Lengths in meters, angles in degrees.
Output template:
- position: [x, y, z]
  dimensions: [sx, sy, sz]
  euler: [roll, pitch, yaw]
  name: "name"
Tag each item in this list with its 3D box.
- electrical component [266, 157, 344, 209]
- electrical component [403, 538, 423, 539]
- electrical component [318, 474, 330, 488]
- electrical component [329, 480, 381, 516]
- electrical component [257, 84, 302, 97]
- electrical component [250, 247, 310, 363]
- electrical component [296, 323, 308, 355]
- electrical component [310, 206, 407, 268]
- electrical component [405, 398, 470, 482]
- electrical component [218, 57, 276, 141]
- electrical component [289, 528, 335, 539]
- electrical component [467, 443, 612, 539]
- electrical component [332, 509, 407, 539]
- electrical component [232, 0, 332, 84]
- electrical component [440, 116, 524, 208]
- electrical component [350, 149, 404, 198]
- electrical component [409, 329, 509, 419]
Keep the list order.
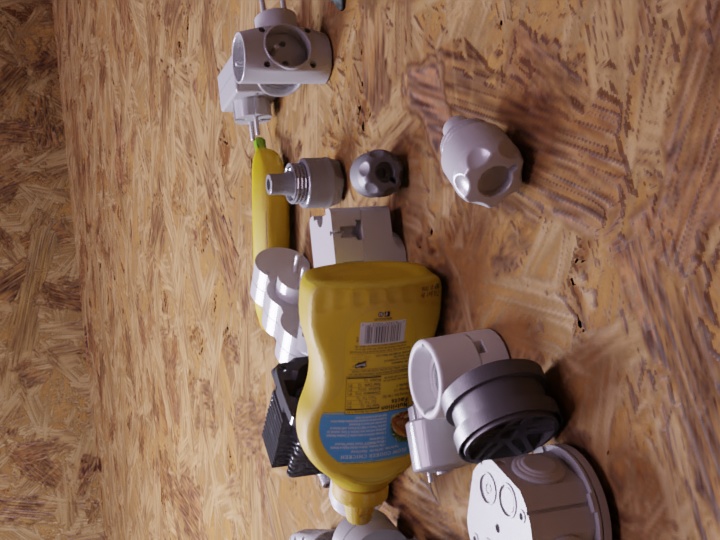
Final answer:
- position: [-0.048, -0.073, 0.908]
  dimensions: [0.043, 0.062, 0.043]
  euler: [176, 90, -69]
  name: "electrical component"
- position: [0.049, 0.233, 0.713]
  dimensions: [0.150, 0.062, 0.089]
  euler: [158, 106, -68]
  name: "electrical component"
- position: [-0.037, 0.166, 0.963]
  dimensions: [0.035, 0.035, 0.061]
  euler: [109, 147, -45]
  name: "electrical component"
- position: [0.000, 0.162, 0.852]
  dimensions: [0.045, 0.045, 0.055]
  euler: [-124, 36, -53]
  name: "electrical component"
- position: [-0.076, -0.192, 0.985]
  dimensions: [0.066, 0.048, 0.055]
  euler: [109, 157, -46]
  name: "electrical component"
- position: [-0.058, 0.021, 0.966]
  dimensions: [0.138, 0.052, 0.073]
  euler: [-118, 32, -47]
  name: "electrical component"
- position: [-0.023, 0.042, 0.878]
  dimensions: [0.055, 0.055, 0.047]
  euler: [-145, 58, -64]
  name: "electrical component"
- position: [0.000, 0.000, 0.807]
  dimensions: [0.050, 0.056, 0.089]
  euler: [161, 104, -68]
  name: "electrical component"
- position: [0.050, 0.100, 0.716]
  dimensions: [0.040, 0.040, 0.078]
  euler: [139, 124, -64]
  name: "electrical component"
- position: [-0.108, -0.167, 1.069]
  dimensions: [0.066, 0.047, 0.076]
  euler: [153, 111, -67]
  name: "electrical component"
- position: [-0.033, 0.271, 0.956]
  dimensions: [0.077, 0.043, 0.079]
  euler: [147, 116, -67]
  name: "electrical component"
- position: [0.097, 0.137, 0.587]
  dimensions: [0.080, 0.051, 0.080]
  euler: [176, 90, -69]
  name: "electrical component"
- position: [0.014, 0.260, 0.820]
  dimensions: [0.074, 0.052, 0.138]
  euler: [-148, 56, -64]
  name: "electrical component"
- position: [-0.070, -0.198, 0.923]
  dimensions: [0.044, 0.077, 0.079]
  euler: [136, 127, -64]
  name: "electrical component"
- position: [0.068, -0.069, 0.636]
  dimensions: [0.062, 0.043, 0.043]
  euler: [-116, 30, -48]
  name: "electrical component"
- position: [0.008, -0.071, 0.803]
  dimensions: [0.061, 0.035, 0.035]
  euler: [-177, 84, -72]
  name: "electrical component"
- position: [0.061, 0.066, 0.672]
  dimensions: [0.055, 0.047, 0.055]
  euler: [176, 90, -69]
  name: "electrical component"
